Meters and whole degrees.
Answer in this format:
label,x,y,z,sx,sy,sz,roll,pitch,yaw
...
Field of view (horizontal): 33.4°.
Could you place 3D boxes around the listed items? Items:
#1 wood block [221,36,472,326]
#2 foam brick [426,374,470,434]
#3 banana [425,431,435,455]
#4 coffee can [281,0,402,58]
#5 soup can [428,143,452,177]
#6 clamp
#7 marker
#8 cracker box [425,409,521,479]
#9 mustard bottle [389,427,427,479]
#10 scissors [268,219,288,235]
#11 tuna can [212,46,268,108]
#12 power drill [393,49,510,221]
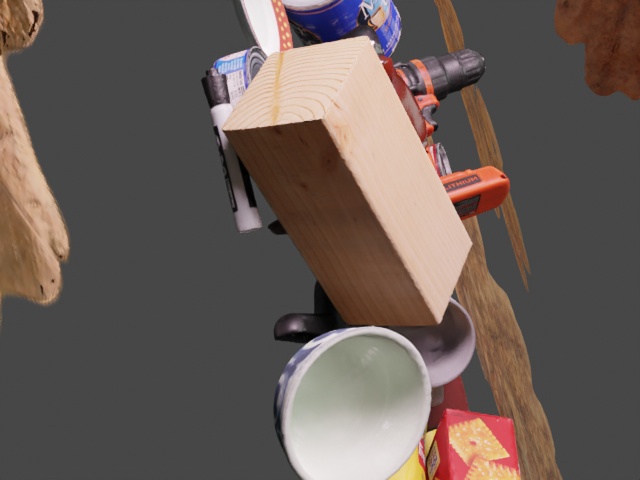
label,x,y,z,sx,sy,sz,roll,pitch,yaw
wood block,0.026,-0.036,0.795,0.206,0.090,0.090,58,45,-35
foam brick,0.098,0.146,1.030,0.078,0.051,0.053,14,-58,63
banana,0.104,0.169,1.127,0.069,0.037,0.198,53,26,-56
coffee can,0.014,-0.239,1.058,0.140,0.103,0.103,46,33,-62
soup can,0.091,-0.061,1.171,0.068,0.102,0.068,-14,90,-75
clamp,0.013,0.079,0.881,0.210,0.036,0.164,-79,150,-54
marker,-0.064,-0.065,0.769,0.020,0.020,0.121,-1,77,-75
cracker box,0.120,0.277,0.902,0.213,0.072,0.164,-84,-175,-52
mustard bottle,0.065,0.192,0.918,0.191,0.058,0.096,-85,166,-53
scissors,-0.006,0.001,0.924,0.201,0.016,0.096,-62,133,-69
tuna can,-0.052,-0.103,0.822,0.086,0.034,0.086,-15,90,-75
power drill,0.120,-0.109,1.110,0.057,0.184,0.188,88,-21,-59
